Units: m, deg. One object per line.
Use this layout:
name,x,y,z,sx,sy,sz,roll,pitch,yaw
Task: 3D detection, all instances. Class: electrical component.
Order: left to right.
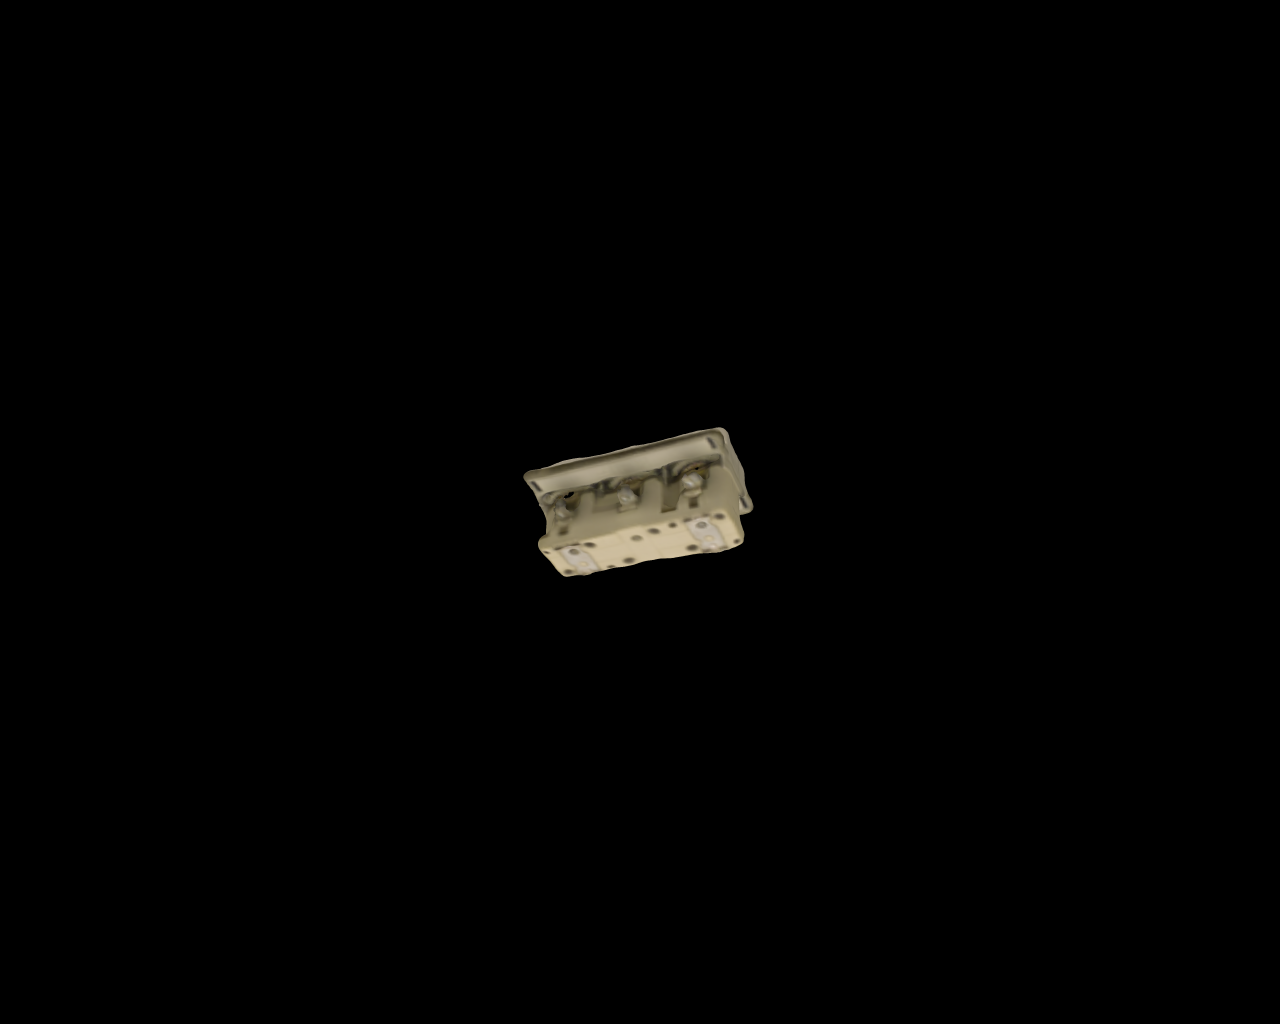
electrical component,0.001,-0.003,0.650,0.121,0.063,0.078,-11,-35,16
